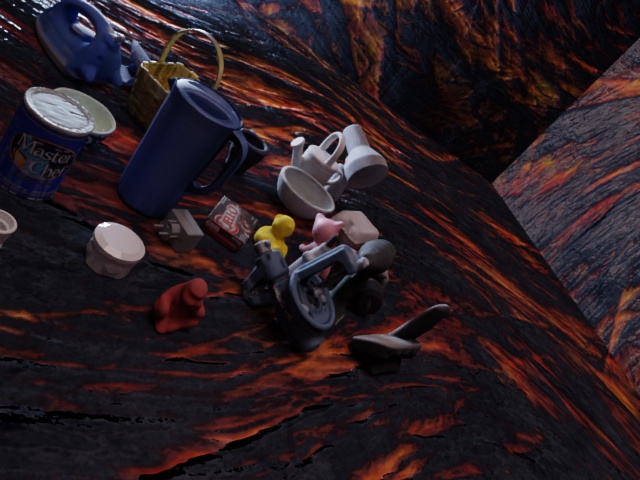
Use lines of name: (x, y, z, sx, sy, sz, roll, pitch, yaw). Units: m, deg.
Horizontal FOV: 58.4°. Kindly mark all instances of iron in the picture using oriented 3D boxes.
iron: (-0.517, -0.452, 1.238, 0.258, 0.141, 0.119, 48, 25, 14)

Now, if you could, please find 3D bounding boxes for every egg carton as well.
egg carton: (0.091, -0.026, 1.532, 0.107, 0.069, 0.151, 51, 26, 19)

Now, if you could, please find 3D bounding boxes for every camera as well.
camera: (0.099, 0.093, 1.308, 0.143, 0.100, 0.136, 33, 26, -20)

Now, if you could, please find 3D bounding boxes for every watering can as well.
watering can: (-0.004, -0.213, 1.545, 0.173, 0.193, 0.100, 12, 38, -48)

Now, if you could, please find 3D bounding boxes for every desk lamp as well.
desk lamp: (0.073, -0.210, 1.634, 0.118, 0.213, 0.202, 12, 38, -48)

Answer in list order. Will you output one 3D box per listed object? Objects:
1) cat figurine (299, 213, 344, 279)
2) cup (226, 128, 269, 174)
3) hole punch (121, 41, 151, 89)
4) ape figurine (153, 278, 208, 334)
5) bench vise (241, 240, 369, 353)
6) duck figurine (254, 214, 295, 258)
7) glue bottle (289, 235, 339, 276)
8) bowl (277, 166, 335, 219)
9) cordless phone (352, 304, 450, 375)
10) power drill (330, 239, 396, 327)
cat figurine: (0.012, 0.005, 1.304, 0.067, 0.117, 0.127, 25, 29, -34)
cup: (-0.186, -0.216, 1.399, 0.092, 0.095, 0.117, 30, 27, -24)
hole punch: (-0.422, -0.405, 1.363, 0.101, 0.091, 0.108, 25, 29, -32)
ape figurine: (-0.204, 0.093, 0.865, 0.078, 0.092, 0.076, 31, 26, -23)
bench vise: (-0.030, 0.069, 1.010, 0.207, 0.219, 0.121, 40, 24, -6)
duck figurine: (-0.087, -0.011, 1.220, 0.078, 0.086, 0.104, 27, 28, -31)
glue bottle: (-0.021, 0.050, 1.112, 0.078, 0.173, 0.037, 7, 41, -52)
bowl: (-0.048, -0.106, 1.449, 0.168, 0.074, 0.167, 34, 25, -18)
cordless phone: (0.168, 0.184, 1.160, 0.148, 0.185, 0.094, 5, 43, -53)
power drill: (0.073, 0.079, 1.162, 0.075, 0.208, 0.230, 45, 24, 7)
